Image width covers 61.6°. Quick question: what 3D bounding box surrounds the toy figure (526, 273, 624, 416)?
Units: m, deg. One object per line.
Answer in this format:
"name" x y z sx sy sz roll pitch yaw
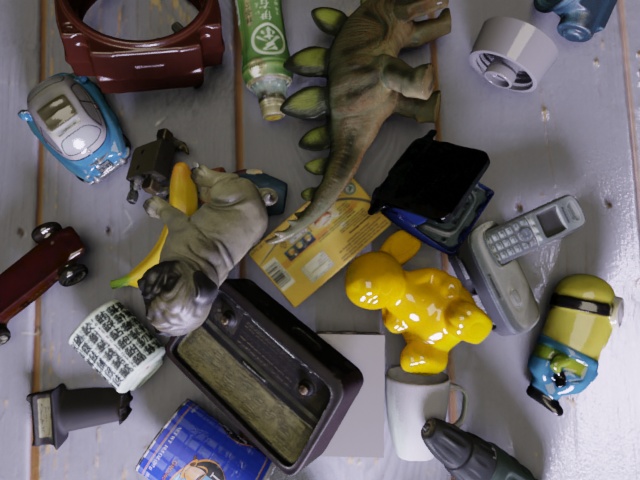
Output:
"toy figure" 0.323 0.130 0.693 0.089 0.082 0.180 29 92 -11

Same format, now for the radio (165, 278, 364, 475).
"radio" -0.068 0.153 0.657 0.230 0.073 0.131 36 101 20

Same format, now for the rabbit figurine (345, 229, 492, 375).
"rabbit figurine" 0.106 0.059 0.661 0.173 0.122 0.162 24 41 -24

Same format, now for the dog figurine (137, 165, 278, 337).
"dog figurine" -0.117 0.013 0.614 0.172 0.191 0.121 -32 128 4

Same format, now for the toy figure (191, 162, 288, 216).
"toy figure" -0.122 -0.069 0.730 0.155 0.057 0.064 9 75 2

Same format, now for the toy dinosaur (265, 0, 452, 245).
"toy dinosaur" 0.056 -0.198 0.692 0.199 0.105 0.471 6 63 22

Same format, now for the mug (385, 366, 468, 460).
"mug" 0.134 0.224 0.694 0.110 0.081 0.107 4 95 -12

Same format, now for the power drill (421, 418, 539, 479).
"power drill" 0.176 0.347 0.660 0.232 0.086 0.207 29 83 -16

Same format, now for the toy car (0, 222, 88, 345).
"toy car" -0.397 0.059 0.720 0.202 0.053 0.089 -39 75 1

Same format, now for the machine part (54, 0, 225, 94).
"machine part" -0.235 -0.301 0.707 0.201 0.087 0.201 -9 69 -13

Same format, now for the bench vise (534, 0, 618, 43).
"bench vise" 0.346 -0.400 0.719 0.240 0.129 0.223 23 105 -16

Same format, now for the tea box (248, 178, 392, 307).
"tea box" -0.001 -0.002 0.714 0.169 0.068 0.098 -39 92 -5

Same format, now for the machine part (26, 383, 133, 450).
"machine part" -0.317 0.227 0.712 0.139 0.039 0.084 -12 76 1

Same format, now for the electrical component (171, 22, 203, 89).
"electrical component" -0.191 -0.262 0.766 0.063 0.021 0.094 -42 85 -4

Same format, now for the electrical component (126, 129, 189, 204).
"electrical component" -0.220 -0.098 0.730 0.078 0.045 0.102 -17 58 34

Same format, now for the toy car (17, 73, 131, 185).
"toy car" -0.335 -0.157 0.717 0.109 0.103 0.161 -34 83 -2

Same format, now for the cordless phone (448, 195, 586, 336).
"cordless phone" 0.279 0.030 0.707 0.184 0.088 0.146 -24 84 -6

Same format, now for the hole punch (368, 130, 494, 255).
"hole punch" 0.144 -0.056 0.668 0.116 0.092 0.142 27 75 38
